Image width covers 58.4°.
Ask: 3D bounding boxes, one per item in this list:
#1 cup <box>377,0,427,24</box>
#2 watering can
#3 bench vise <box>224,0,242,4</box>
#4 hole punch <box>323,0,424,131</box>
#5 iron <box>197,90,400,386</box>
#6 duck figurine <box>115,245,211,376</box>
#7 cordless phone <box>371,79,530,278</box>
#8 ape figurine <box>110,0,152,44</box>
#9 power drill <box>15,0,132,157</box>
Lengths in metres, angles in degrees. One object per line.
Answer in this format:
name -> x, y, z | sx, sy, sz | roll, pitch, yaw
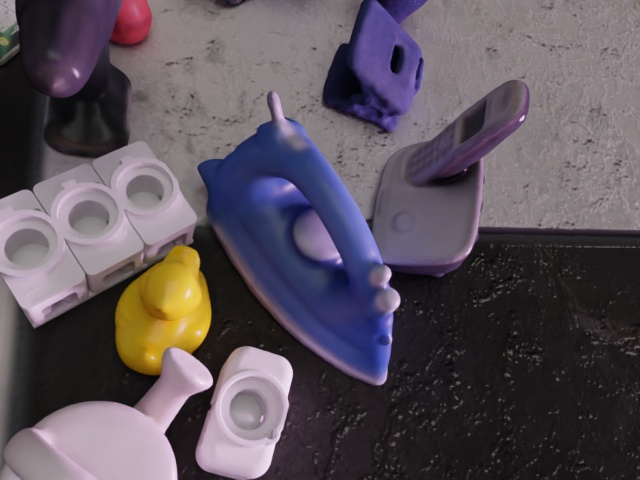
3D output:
cup -> 0.087, -0.312, 0.686 | 0.092, 0.095, 0.118 | 8, 65, -15
watering can -> -0.136, 0.144, 0.351 | 0.101, 0.194, 0.173 | 19, 62, -10
bench vise -> -0.038, -0.353, 0.591 | 0.121, 0.219, 0.208 | 38, 61, 1
hole punch -> 0.068, -0.194, 0.629 | 0.101, 0.091, 0.109 | 20, 62, -9
iron -> 0.005, 0.002, 0.492 | 0.119, 0.141, 0.258 | -30, 79, -27
duck figurine -> -0.123, 0.052, 0.458 | 0.077, 0.086, 0.104 | 21, 62, -9
cordless phone -> 0.123, -0.054, 0.532 | 0.094, 0.185, 0.147 | 16, 63, -11
ape figurine -> -0.200, -0.244, 0.560 | 0.078, 0.092, 0.076 | -34, 81, -28
power drill -> -0.191, -0.159, 0.459 | 0.076, 0.208, 0.229 | 1, 67, -18
